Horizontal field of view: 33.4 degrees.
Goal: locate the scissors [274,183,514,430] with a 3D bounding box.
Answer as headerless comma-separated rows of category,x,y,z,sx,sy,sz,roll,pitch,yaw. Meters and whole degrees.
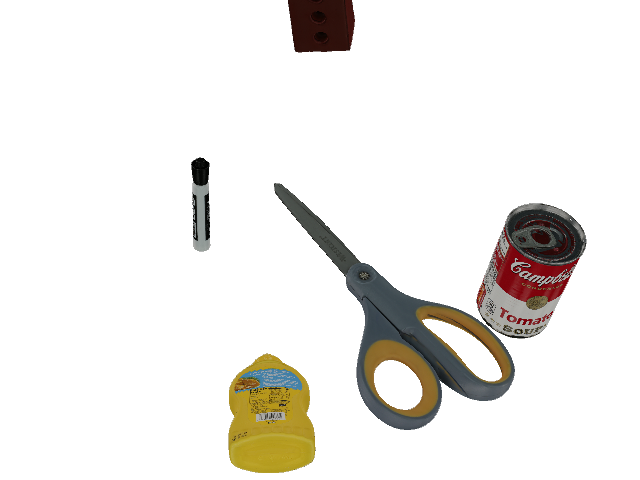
scissors,0.019,0.039,0.625,0.202,0.016,0.096,33,53,24

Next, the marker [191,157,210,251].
marker,-0.127,-0.038,1.131,0.020,0.121,0.020,3,43,-3

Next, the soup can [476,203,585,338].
soup can,0.177,0.027,0.912,0.068,0.068,0.102,0,-42,-11

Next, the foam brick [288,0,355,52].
foam brick,0.001,-0.215,0.959,0.053,0.051,0.078,0,-44,9

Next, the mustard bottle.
mustard bottle,-0.060,0.192,1.254,0.096,0.058,0.191,-4,27,-3
